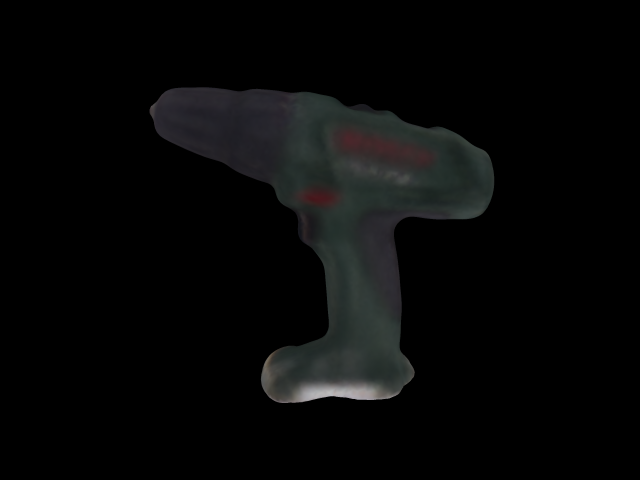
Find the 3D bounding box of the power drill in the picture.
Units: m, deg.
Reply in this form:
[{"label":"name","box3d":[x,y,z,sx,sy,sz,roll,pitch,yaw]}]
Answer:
[{"label":"power drill","box3d":[0.004,0.001,0.400,0.229,0.208,0.075,-1,11,-7]}]
